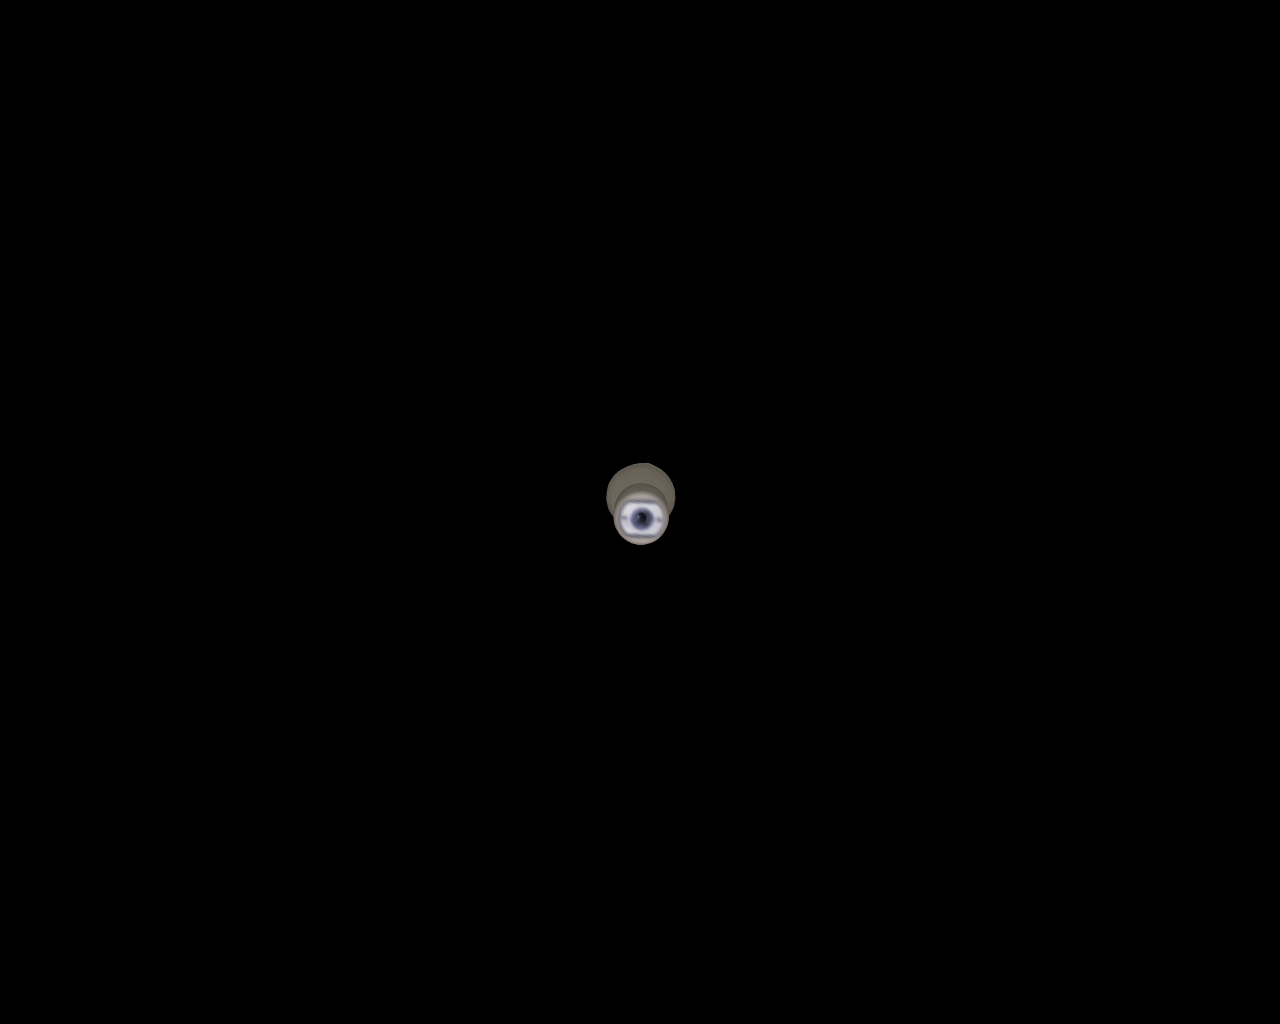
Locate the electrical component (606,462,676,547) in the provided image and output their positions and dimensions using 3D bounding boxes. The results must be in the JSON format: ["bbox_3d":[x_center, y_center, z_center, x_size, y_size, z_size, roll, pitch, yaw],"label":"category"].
[{"bbox_3d":[0.001,-0.003,0.650,0.044,0.044,0.065,0,13,0],"label":"electrical component"}]
